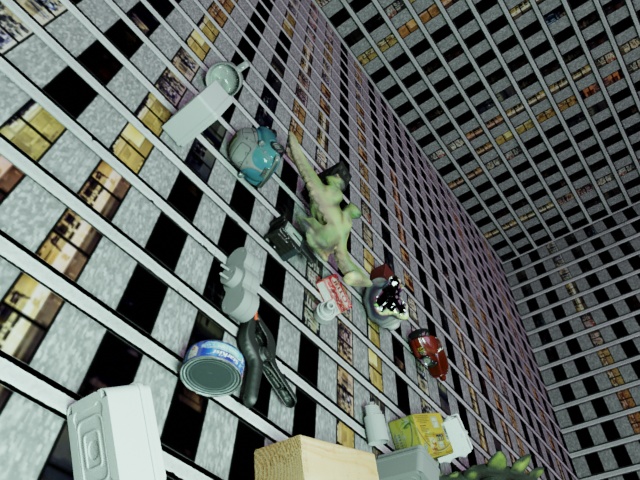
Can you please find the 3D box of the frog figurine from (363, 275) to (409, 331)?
[{"bbox_3d":[0.170,0.173,1.369,0.139,0.123,0.157,57,-13,13],"label":"frog figurine"}]

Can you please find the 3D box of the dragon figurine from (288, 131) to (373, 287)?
[{"bbox_3d":[0.004,-0.061,1.216,0.408,0.121,0.246,56,18,-10],"label":"dragon figurine"}]
